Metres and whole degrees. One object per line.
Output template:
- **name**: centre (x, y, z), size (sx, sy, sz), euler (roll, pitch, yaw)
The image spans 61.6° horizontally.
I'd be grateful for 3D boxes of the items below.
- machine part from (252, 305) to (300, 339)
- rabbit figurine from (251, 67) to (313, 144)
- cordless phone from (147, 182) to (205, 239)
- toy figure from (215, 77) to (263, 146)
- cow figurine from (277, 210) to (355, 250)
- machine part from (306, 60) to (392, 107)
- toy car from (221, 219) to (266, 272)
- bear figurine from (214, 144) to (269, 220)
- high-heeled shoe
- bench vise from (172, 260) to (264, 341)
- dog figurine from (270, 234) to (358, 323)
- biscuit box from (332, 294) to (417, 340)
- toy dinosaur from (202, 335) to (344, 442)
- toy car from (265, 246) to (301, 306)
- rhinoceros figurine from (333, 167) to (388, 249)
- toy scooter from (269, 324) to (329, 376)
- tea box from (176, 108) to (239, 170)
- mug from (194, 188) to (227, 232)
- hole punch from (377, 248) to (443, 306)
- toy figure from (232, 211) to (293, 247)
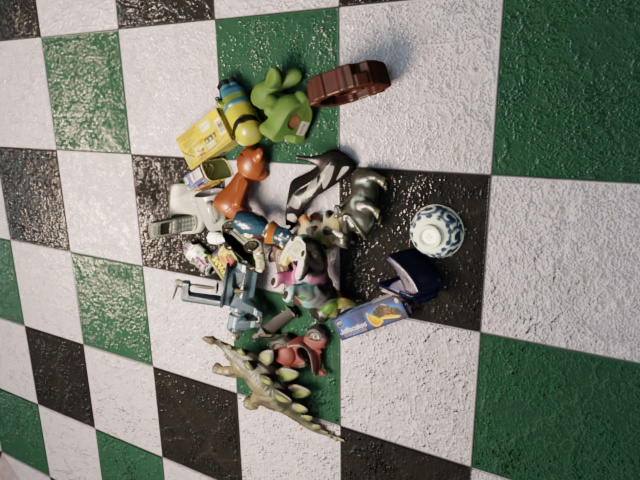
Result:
- **machine part**: centre (-0.114, 0.226, 1.450), size (0.139, 0.084, 0.039), euler (-40, 58, 24)
- **rabbit figurine**: centre (-0.105, -0.328, 1.265), size (0.170, 0.121, 0.159), euler (44, 129, 30)
- **cordless phone**: centre (-0.398, -0.080, 1.461), size (0.089, 0.184, 0.146), euler (19, 113, 29)
- **toy figure**: centre (-0.202, -0.316, 1.331), size (0.082, 0.089, 0.180), euler (-24, 84, 11)
- **cow figurine**: centre (-0.003, -0.004, 1.310), size (0.195, 0.085, 0.127), euler (-44, 76, 31)
- **machine part**: centre (0.060, -0.329, 1.135), size (0.179, 0.179, 0.056), euler (-10, 96, 32)
- **toy car**: centre (-0.197, 0.012, 1.385), size (0.202, 0.056, 0.073), euler (36, 139, 41)
- **bear figurine**: centre (-0.182, -0.142, 1.376), size (0.196, 0.131, 0.120), euler (-56, 34, -1)
- **high-heeled shoe**: centre (-0.004, -0.114, 1.307), size (0.145, 0.086, 0.248), euler (10, 131, -4)
- **bench vise**: centre (-0.264, 0.152, 1.414), size (0.241, 0.129, 0.223), euler (9, 110, -8)
- **dog figurine**: centre (0.003, 0.098, 1.267), size (0.109, 0.219, 0.191), euler (29, 96, 51)
- **biscuit box**: centre (0.128, 0.180, 1.298), size (0.203, 0.059, 0.062), euler (-27, 89, 33)
- **toy dinosaur**: centre (-0.131, 0.401, 1.447), size (0.471, 0.105, 0.198), euler (44, 142, -16)
- **toy car**: centre (-0.077, 0.095, 1.348), size (0.089, 0.053, 0.201), euler (25, 151, 39)
- **rhinoceros figurine**: centre (0.087, -0.071, 1.207), size (0.112, 0.073, 0.190), euler (17, 88, 12)
- **toy scooter**: centre (-0.046, 0.307, 1.429), size (0.184, 0.075, 0.135), euler (-20, 95, 28)
- **tea box**: centre (-0.288, -0.265, 1.413), size (0.170, 0.068, 0.098), euler (-24, 90, 34)
- **mug**: centre (-0.286, -0.075, 1.449), size (0.081, 0.110, 0.107), euler (-15, 113, -9)
- **hole punch**: centre (0.204, 0.080, 1.189), size (0.116, 0.142, 0.092), euler (26, 112, 35)
- **toy figure**: centre (-0.136, -0.027, 1.307), size (0.155, 0.058, 0.064), euler (21, 104, 4)
